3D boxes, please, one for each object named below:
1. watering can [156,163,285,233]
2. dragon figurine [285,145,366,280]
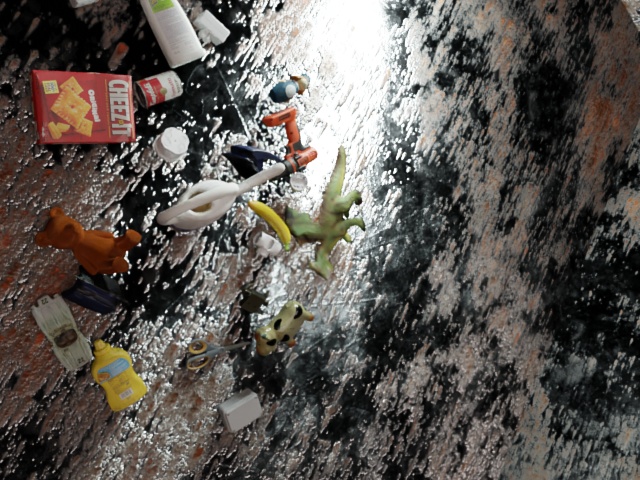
[{"bbox_3d":[-0.267,-0.108,1.348,0.351,0.222,0.104,-26,93,-29],"label":"watering can"},{"bbox_3d":[0.005,-0.081,1.617,0.244,0.122,0.409,-12,94,-24],"label":"dragon figurine"}]
